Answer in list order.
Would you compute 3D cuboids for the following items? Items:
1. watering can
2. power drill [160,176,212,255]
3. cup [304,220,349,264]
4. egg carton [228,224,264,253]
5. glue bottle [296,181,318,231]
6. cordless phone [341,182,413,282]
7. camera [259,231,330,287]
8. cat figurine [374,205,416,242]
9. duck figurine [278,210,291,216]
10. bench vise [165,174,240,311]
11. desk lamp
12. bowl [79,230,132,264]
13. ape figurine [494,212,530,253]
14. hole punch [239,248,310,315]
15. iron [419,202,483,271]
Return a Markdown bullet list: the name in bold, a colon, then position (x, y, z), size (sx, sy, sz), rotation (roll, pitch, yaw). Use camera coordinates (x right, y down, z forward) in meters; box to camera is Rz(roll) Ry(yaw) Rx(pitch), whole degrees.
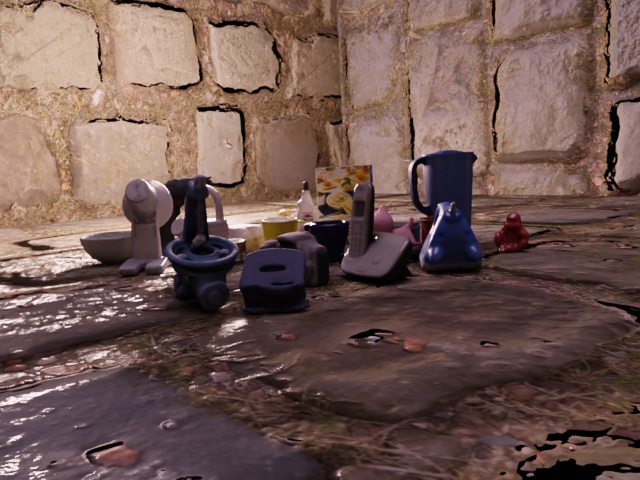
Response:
- **watering can**: position (-0.255, -0.024, 1.256), size (0.101, 0.194, 0.173), rotation (-3, 8, 3)
- **power drill**: position (-0.406, -0.068, 1.592), size (0.230, 0.208, 0.075), rotation (-7, 9, -25)
- **cup**: position (0.012, 0.005, 1.310), size (0.117, 0.095, 0.092), rotation (3, 10, 37)
- **egg carton**: position (-0.218, -0.006, 1.573), size (0.107, 0.069, 0.149), rotation (-10, 10, -41)
- **glue bottle**: position (-0.041, -0.095, 1.778), size (0.078, 0.173, 0.037), rotation (-5, 8, -10)
- **cordless phone**: position (0.106, -0.017, 1.094), size (0.094, 0.185, 0.147), rotation (-9, 10, -38)
- **camera**: position (-0.073, 0.038, 1.075), size (0.142, 0.101, 0.137), rotation (4, 11, 43)
- **cat figurine**: position (0.172, -0.028, 1.405), size (0.128, 0.118, 0.067), rotation (-3, 8, -2)
- **duck figurine**: position (-0.109, -0.055, 1.831), size (0.077, 0.086, 0.105), rotation (0, 8, 23)
- **bench vise**: position (-0.221, -0.001, 0.976), size (0.122, 0.220, 0.206), rotation (-10, 11, -43)
- **desk lamp**: position (-0.409, -0.038, 1.346), size (0.118, 0.213, 0.203), rotation (-4, 8, -9)
- **bowl**: position (-0.529, 0.021, 1.480), size (0.167, 0.075, 0.167), rotation (-3, 8, 1)
- **ape figurine**: position (0.445, -0.019, 1.326), size (0.077, 0.092, 0.076), rotation (3, 10, 39)
- **hole punch**: position (-0.071, 0.064, 0.918), size (0.108, 0.091, 0.101), rotation (-3, 8, 1)
- **iron**: position (0.263, -0.018, 1.203), size (0.118, 0.141, 0.258), rotation (-3, 8, 3)
